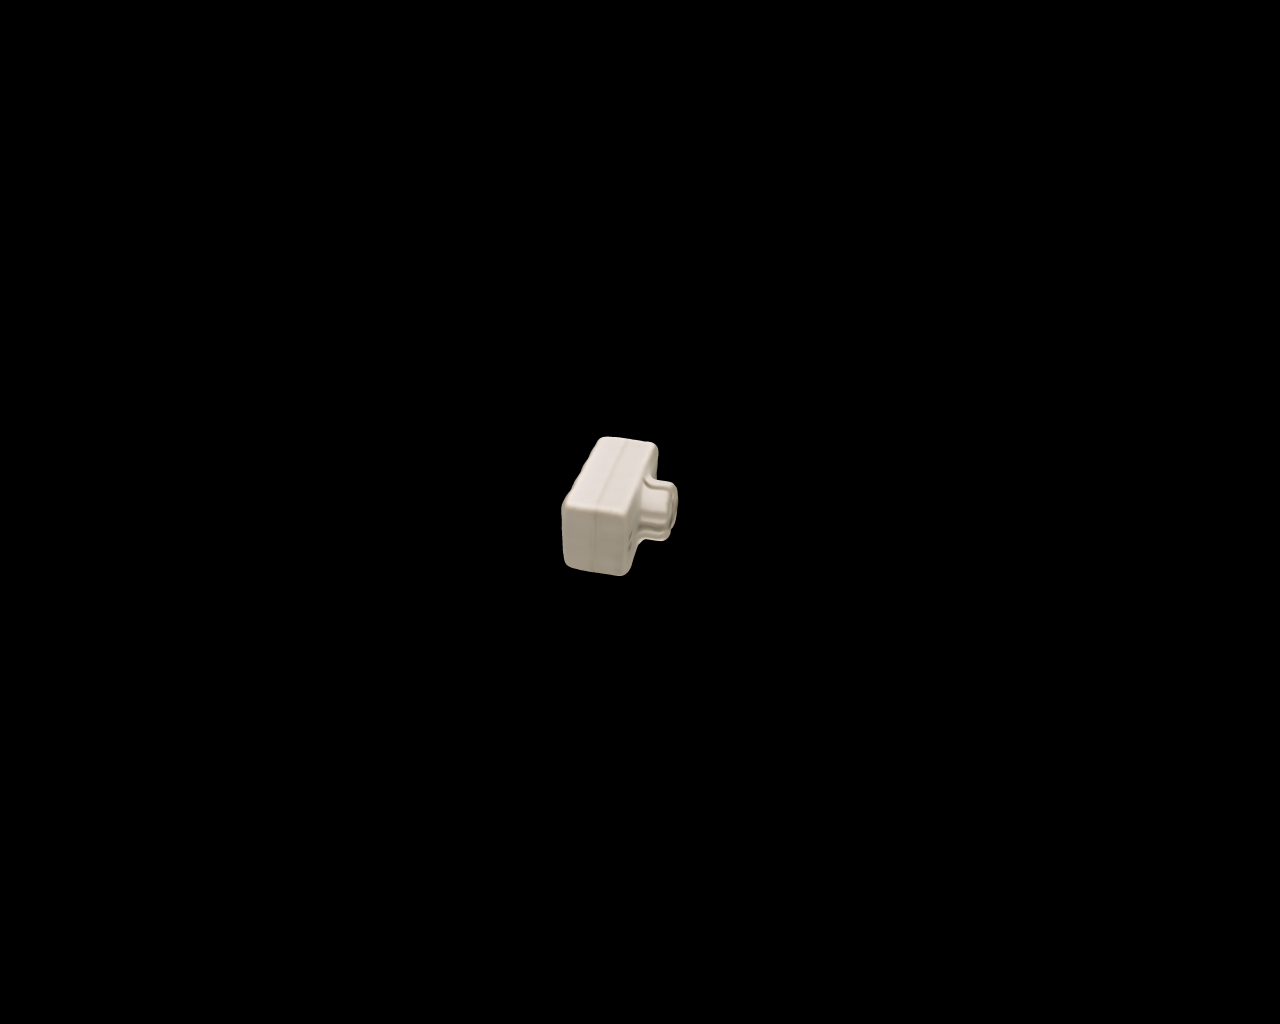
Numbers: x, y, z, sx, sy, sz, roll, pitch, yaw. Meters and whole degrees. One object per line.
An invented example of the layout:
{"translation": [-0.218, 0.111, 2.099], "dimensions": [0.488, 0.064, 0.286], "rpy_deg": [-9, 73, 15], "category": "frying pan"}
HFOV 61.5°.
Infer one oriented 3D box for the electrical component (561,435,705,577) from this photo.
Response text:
{"translation": [0.001, -0.003, 0.650], "dimensions": [0.076, 0.047, 0.083], "rpy_deg": [8, 36, 11], "category": "electrical component"}
